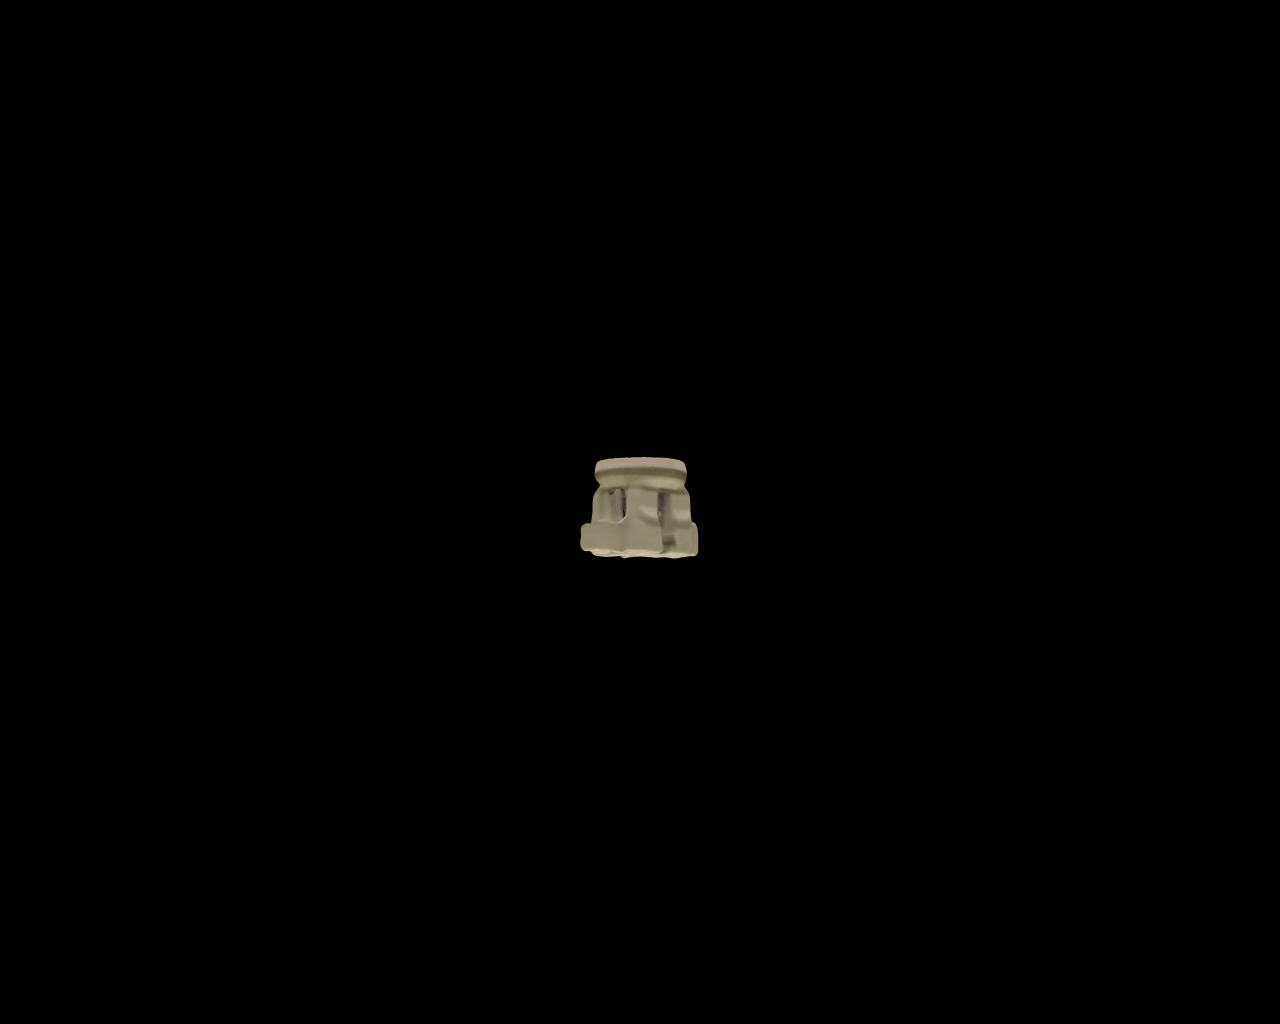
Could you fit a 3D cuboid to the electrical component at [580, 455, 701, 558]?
[{"bbox_3d":[0.001,-0.003,0.650,0.078,0.057,0.058,5,-8,-40],"label":"electrical component"}]
